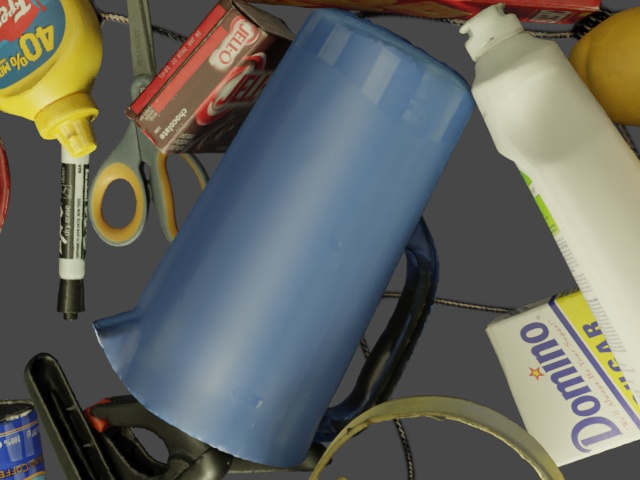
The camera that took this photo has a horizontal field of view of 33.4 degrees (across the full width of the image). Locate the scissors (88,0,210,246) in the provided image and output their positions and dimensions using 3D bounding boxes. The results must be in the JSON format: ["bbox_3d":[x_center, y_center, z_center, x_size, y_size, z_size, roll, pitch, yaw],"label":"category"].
[{"bbox_3d":[-0.129,-0.084,0.705,0.096,0.016,0.202,-21,87,15],"label":"scissors"}]

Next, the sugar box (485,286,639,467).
[{"bbox_3d":[0.193,0.058,0.608,0.176,0.048,0.093,-24,86,14],"label":"sugar box"}]

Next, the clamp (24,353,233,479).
[{"bbox_3d":[-0.118,0.185,0.676,0.165,0.036,0.210,11,112,35],"label":"clamp"}]

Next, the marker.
[{"bbox_3d":[-0.166,-0.006,0.718,0.020,0.020,0.121,4,94,15],"label":"marker"}]

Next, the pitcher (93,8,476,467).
[{"bbox_3d":[-0.004,0.001,0.618,0.145,0.149,0.243,31,95,19],"label":"pitcher"}]

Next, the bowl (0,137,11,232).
[{"bbox_3d":[-0.270,-0.039,0.726,0.162,0.055,0.162,1,94,15],"label":"bowl"}]

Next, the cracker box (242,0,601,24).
[{"bbox_3d":[0.051,-0.212,0.598,0.213,0.072,0.164,4,95,1],"label":"cracker box"}]

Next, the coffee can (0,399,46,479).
[{"bbox_3d":[-0.229,0.185,0.704,0.103,0.102,0.140,-8,91,16],"label":"coffee can"}]

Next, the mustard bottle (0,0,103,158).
[{"bbox_3d":[-0.197,-0.141,0.699,0.096,0.058,0.191,-29,86,15],"label":"mustard bottle"}]

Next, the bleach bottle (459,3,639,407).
[{"bbox_3d":[0.146,-0.010,0.542,0.068,0.102,0.251,-30,84,3],"label":"bleach bottle"}]

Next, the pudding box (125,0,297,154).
[{"bbox_3d":[-0.055,-0.095,0.633,0.039,0.113,0.090,46,104,5],"label":"pudding box"}]

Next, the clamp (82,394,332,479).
[{"bbox_3d":[-0.082,0.160,0.695,0.172,0.039,0.120,19,99,22],"label":"clamp"}]
